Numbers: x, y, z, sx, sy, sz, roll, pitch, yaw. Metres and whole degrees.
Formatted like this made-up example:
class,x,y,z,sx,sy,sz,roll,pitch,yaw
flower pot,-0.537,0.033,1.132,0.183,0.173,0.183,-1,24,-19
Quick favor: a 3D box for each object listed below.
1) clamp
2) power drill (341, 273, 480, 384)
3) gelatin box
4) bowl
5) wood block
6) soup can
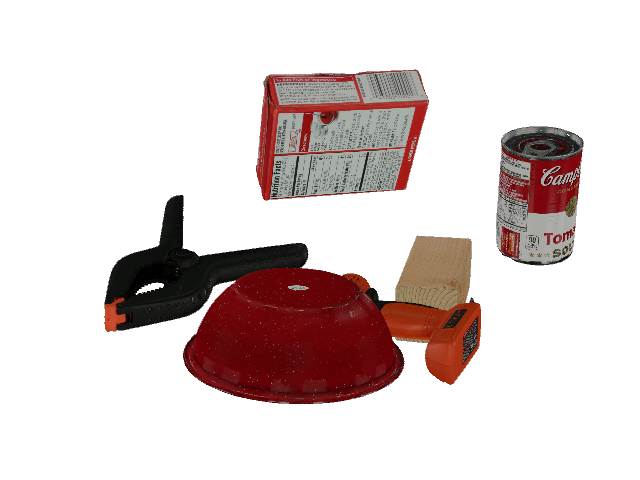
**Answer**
class,x,y,z,sx,sy,sz,roll,pitch,yaw
clamp,-0.136,0.021,1.001,0.165,0.036,0.209,25,37,30
power drill,0.061,0.096,1.111,0.188,0.057,0.184,11,28,24
gelatin box,0.010,-0.060,0.603,0.089,0.030,0.073,-4,-39,-11
bowl,-0.018,0.059,0.770,0.162,0.055,0.162,2,17,-1
wood block,0.174,0.072,1.621,0.091,0.090,0.206,4,22,12
soup can,0.186,-0.038,0.914,0.068,0.102,0.068,-1,27,1
